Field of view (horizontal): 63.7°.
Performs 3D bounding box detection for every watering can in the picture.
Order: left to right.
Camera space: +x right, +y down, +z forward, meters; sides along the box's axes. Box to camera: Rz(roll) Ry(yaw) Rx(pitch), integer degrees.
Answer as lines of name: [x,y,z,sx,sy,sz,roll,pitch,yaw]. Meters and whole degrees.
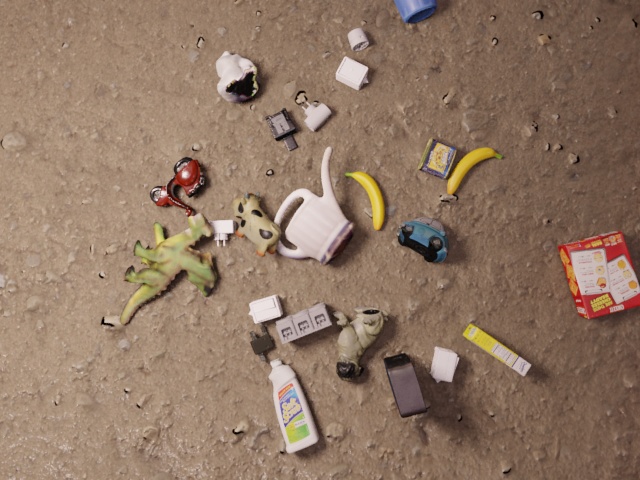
watering can: [0.005,-0.075,1.483,0.225,0.344,0.105,36,16,6]

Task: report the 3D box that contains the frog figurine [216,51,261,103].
frog figurine: [-0.259,-0.493,1.561,0.121,0.137,0.162,31,11,-49]

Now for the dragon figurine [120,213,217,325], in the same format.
dragon figurine: [-0.425,0.098,1.509,0.243,0.406,0.123,19,14,-1]
